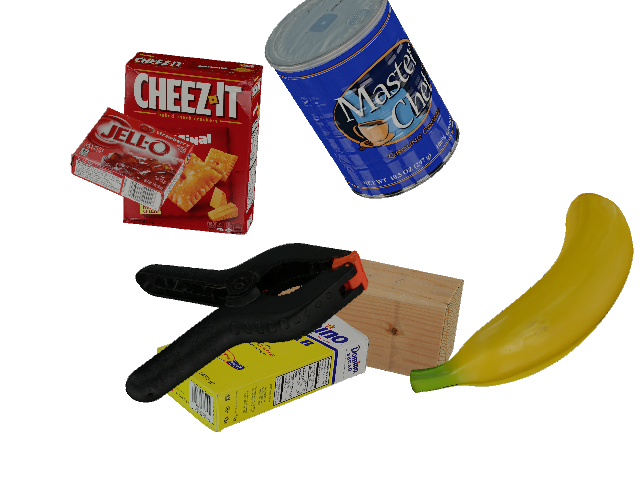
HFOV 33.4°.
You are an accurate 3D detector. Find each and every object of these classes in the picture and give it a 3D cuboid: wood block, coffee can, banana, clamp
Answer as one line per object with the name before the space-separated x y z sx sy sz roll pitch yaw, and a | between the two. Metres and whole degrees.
wood block | 0.042 0.077 1.169 0.206 0.091 0.090 12 22 16
coffee can | 0.035 -0.118 0.841 0.103 0.102 0.140 0 -43 40
banana | 0.125 0.021 0.562 0.070 0.037 0.197 12 35 37
clamp | -0.054 0.050 0.709 0.172 0.120 0.039 -12 -44 17

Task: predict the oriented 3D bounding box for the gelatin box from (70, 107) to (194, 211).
gelatin box | -0.170 -0.075 0.965 0.089 0.073 0.030 24 -44 1

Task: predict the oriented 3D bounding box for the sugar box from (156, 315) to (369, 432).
sugar box | -0.050 0.108 0.966 0.175 0.048 0.093 -20 36 -37

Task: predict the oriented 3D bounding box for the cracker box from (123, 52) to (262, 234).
cracker box | -0.164 -0.120 1.358 0.164 0.214 0.072 7 23 4
